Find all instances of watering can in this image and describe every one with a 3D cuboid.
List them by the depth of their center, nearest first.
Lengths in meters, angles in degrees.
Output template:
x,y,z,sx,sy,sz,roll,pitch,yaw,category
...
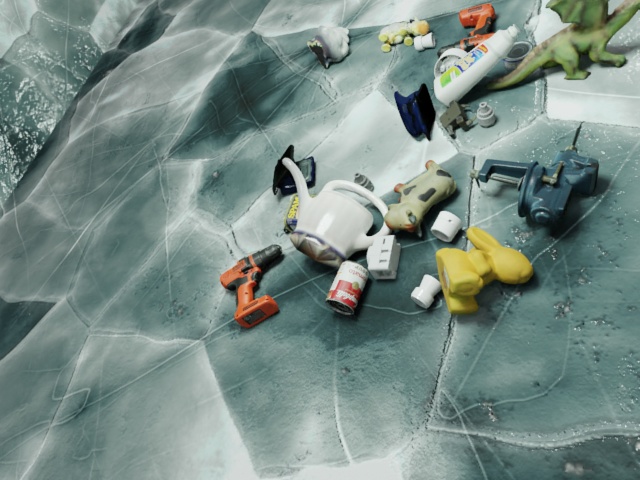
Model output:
x,y,z,sx,sy,sz,roll,pitch,yaw,category
0.004,-0.064,1.268,0.350,0.102,0.227,28,69,20,watering can

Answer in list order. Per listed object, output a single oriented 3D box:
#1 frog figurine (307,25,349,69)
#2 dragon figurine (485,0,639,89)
x,y,z,sx,sy,sz,roll,pitch,yaw,category
0.052,-0.699,1.804,0.161,0.120,0.138,-40,76,-17,frog figurine
0.585,-0.493,1.218,0.408,0.238,0.125,-15,53,19,dragon figurine
